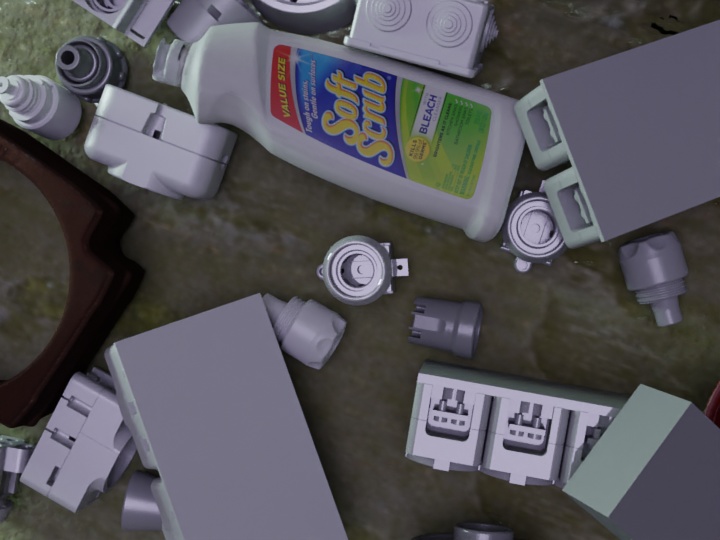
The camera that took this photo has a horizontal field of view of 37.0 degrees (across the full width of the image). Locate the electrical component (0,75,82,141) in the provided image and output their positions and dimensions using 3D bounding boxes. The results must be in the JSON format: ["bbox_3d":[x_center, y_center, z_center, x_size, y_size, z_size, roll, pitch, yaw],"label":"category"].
[{"bbox_3d":[-0.234,-0.120,0.772,0.040,0.078,0.040,-3,80,17],"label":"electrical component"}]

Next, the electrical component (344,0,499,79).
[{"bbox_3d":[0.043,-0.167,0.727,0.100,0.099,0.048,16,106,6],"label":"electrical component"}]

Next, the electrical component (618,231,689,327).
[{"bbox_3d":[0.205,0.007,0.740,0.043,0.043,0.062,-17,91,6],"label":"electrical component"}]

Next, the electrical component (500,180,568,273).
[{"bbox_3d":[0.122,-0.029,0.742,0.048,0.055,0.066,19,93,6],"label":"electrical component"}]

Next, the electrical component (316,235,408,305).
[{"bbox_3d":[0.000,0.000,0.756,0.066,0.055,0.048,-3,91,6],"label":"electrical component"}]

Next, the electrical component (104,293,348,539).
[{"bbox_3d":[-0.094,0.123,0.744,0.105,0.060,0.186,-19,89,-25],"label":"electrical component"}]

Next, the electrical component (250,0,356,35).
[{"bbox_3d":[-0.038,-0.225,0.753,0.108,0.060,0.108,0,91,6],"label":"electrical component"}]

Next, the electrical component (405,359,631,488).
[{"bbox_3d":[0.110,0.108,0.729,0.150,0.089,0.061,10,92,6],"label":"electrical component"}]

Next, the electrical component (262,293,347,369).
[{"bbox_3d":[-0.044,0.039,0.768,0.062,0.043,0.043,30,94,6],"label":"electrical component"}]

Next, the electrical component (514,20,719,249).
[{"bbox_3d":[0.206,-0.094,0.703,0.186,0.060,0.105,-20,88,-15],"label":"electrical component"}]

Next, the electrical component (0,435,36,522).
[{"bbox_3d":[-0.282,0.152,0.790,0.078,0.058,0.057,9,89,6],"label":"electrical component"}]

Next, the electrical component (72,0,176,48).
[{"bbox_3d":[-0.149,-0.228,0.764,0.079,0.063,0.121,34,94,5],"label":"electrical component"}]

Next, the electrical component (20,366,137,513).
[{"bbox_3d":[-0.195,0.125,0.783,0.056,0.050,0.089,28,94,5],"label":"electrical component"}]

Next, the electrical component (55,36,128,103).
[{"bbox_3d":[-0.198,-0.147,0.772,0.048,0.062,0.048,0,91,7],"label":"electrical component"}]

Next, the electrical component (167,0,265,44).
[{"bbox_3d":[-0.104,-0.177,0.765,0.055,0.055,0.047,45,99,4],"label":"electrical component"}]

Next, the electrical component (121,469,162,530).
[{"bbox_3d":[-0.136,0.173,0.783,0.065,0.044,0.044,10,92,1],"label":"electrical component"}]

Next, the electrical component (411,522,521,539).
[{"bbox_3d":[0.082,0.204,0.728,0.108,0.108,0.060,4,85,6],"label":"electrical component"}]

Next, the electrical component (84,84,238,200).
[{"bbox_3d":[-0.144,-0.088,0.771,0.095,0.054,0.059,21,93,5],"label":"electrical component"}]

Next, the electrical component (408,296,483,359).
[{"bbox_3d":[0.060,0.039,0.759,0.046,0.040,0.040,10,92,12],"label":"electrical component"}]
